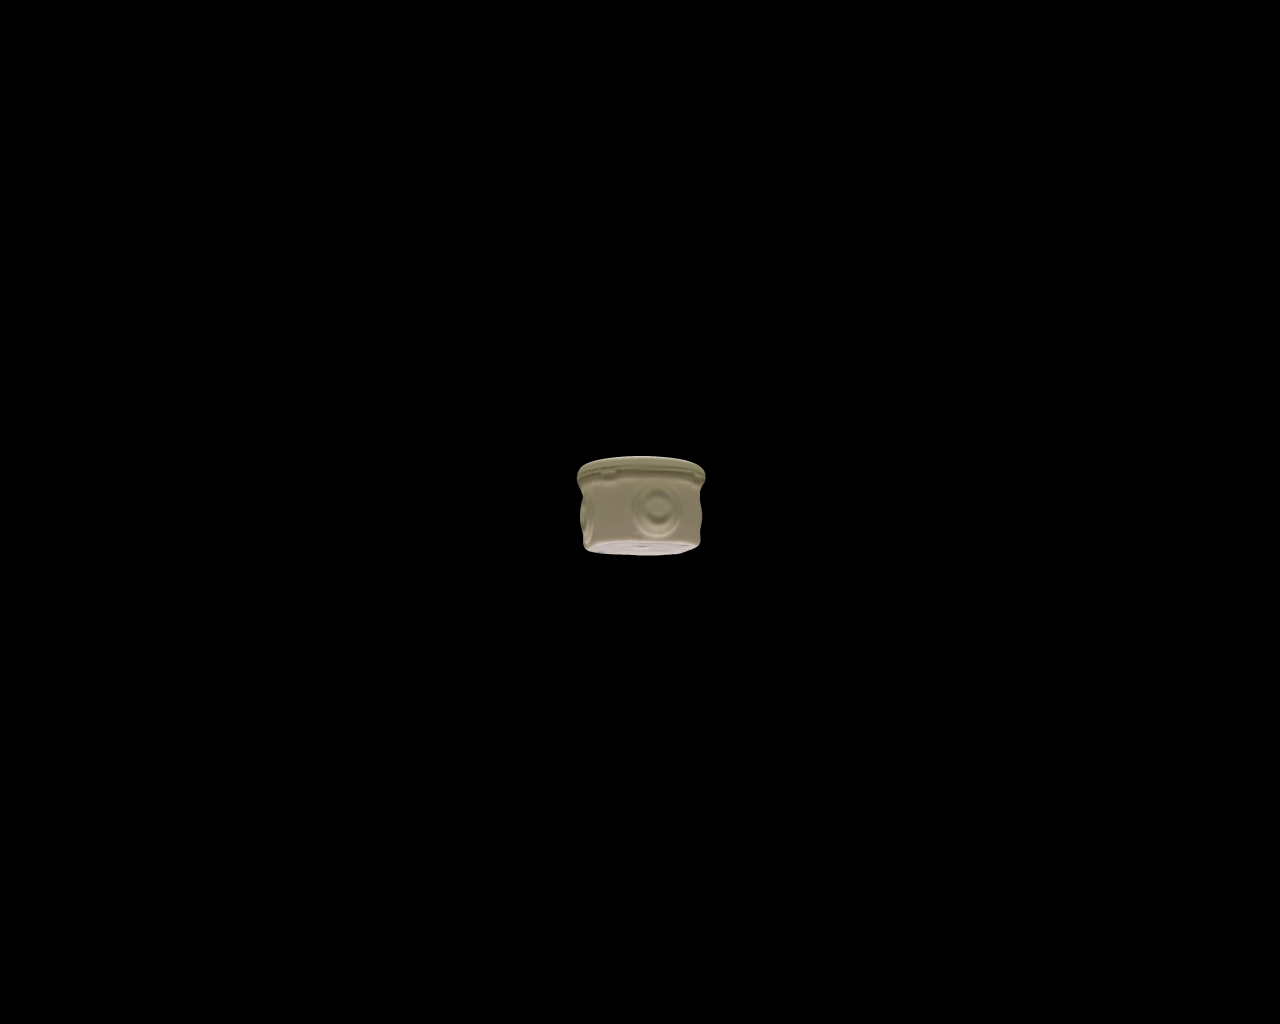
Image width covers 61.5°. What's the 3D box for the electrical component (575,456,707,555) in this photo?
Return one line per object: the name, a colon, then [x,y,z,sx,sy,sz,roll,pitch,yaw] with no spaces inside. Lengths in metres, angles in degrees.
electrical component: [0.001,-0.003,0.650,0.080,0.051,0.080,0,-9,0]
